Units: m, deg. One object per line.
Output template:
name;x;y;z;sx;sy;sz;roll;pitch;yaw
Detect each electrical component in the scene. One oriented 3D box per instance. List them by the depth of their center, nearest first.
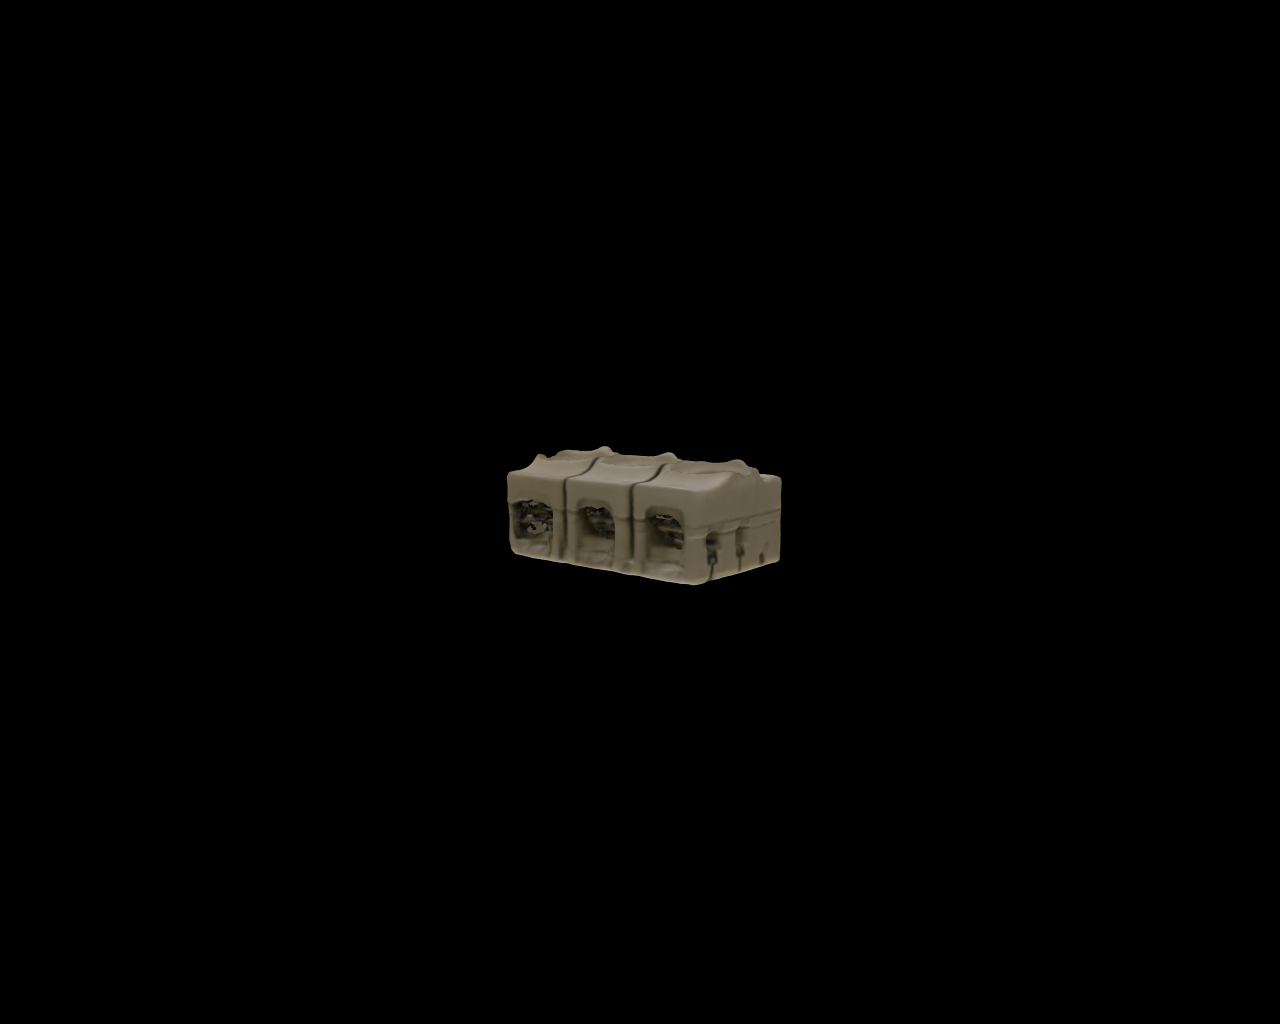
electrical component;0.001;-0.003;0.650;0.150;0.061;0.090;8;13;39
